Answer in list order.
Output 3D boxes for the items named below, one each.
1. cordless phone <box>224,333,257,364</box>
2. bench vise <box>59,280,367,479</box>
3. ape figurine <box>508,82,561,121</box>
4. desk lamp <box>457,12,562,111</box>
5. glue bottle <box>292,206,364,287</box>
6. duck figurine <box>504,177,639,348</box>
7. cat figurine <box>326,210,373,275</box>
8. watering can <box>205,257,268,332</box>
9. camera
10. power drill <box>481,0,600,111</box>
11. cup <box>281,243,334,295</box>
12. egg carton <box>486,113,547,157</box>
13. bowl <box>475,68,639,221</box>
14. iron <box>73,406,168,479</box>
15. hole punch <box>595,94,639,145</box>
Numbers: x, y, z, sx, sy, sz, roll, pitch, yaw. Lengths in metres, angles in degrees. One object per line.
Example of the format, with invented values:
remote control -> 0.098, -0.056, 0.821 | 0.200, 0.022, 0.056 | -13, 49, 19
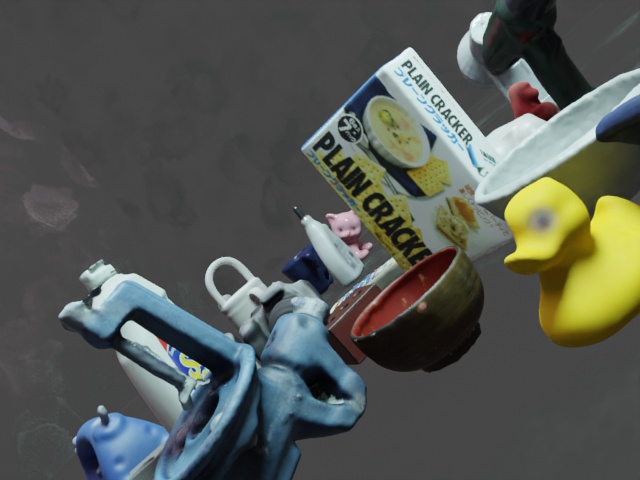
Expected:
cordless phone -> -0.215, 0.195, 0.986 | 0.147, 0.185, 0.094 | -39, 4, 22
bench vise -> -0.083, 0.104, 0.458 | 0.121, 0.220, 0.208 | -38, 5, 33
ape figurine -> 0.331, -0.207, 0.893 | 0.076, 0.092, 0.078 | -38, 5, 35
desk lamp -> 0.340, -0.307, 1.027 | 0.118, 0.213, 0.203 | -40, 4, 13
glue bottle -> 0.010, 0.004, 1.045 | 0.037, 0.173, 0.078 | -39, 5, 23
duck figurine -> 0.151, 0.000, 0.342 | 0.105, 0.086, 0.077 | -43, 4, -26
cat figurine -> 0.047, -0.005, 1.196 | 0.127, 0.118, 0.067 | -39, 5, 28
watering can -> -0.153, 0.123, 1.135 | 0.172, 0.194, 0.101 | -38, 5, 36
camera -> -0.062, 0.127, 0.892 | 0.143, 0.101, 0.137 | -41, 4, 1
power drill -> 0.299, -0.243, 0.730 | 0.076, 0.208, 0.229 | -41, 4, -7
cup -> -0.013, 0.065, 1.169 | 0.092, 0.095, 0.117 | -42, 4, -20
egg carton -> 0.243, -0.104, 0.754 | 0.107, 0.069, 0.150 | -41, 4, -8
bowl -> 0.215, -0.059, 0.472 | 0.167, 0.075, 0.167 | -41, 4, 4
iron -> -0.279, 0.299, 0.770 | 0.258, 0.141, 0.119 | -37, 6, 46
hole punch -> 0.229, -0.069, 0.318 | 0.101, 0.091, 0.108 | -42, 4, -12
